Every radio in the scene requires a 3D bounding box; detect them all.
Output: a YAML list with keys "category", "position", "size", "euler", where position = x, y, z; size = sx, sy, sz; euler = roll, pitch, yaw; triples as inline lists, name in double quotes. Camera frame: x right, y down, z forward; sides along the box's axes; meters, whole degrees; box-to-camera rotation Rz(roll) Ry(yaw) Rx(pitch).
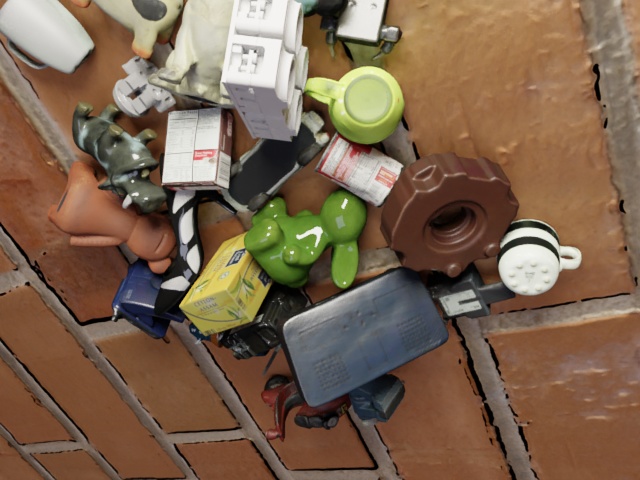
- category: "radio"
  position: [0.058, 0.134, 0.783]
  size: [0.230, 0.073, 0.131]
  euler: [-23, 88, -14]

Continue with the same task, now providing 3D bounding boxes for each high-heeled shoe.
- category: "high-heeled shoe"
  position: [-0.235, -0.008, 0.828]
  size: [0.145, 0.086, 0.248]
  euler: [34, 98, -11]

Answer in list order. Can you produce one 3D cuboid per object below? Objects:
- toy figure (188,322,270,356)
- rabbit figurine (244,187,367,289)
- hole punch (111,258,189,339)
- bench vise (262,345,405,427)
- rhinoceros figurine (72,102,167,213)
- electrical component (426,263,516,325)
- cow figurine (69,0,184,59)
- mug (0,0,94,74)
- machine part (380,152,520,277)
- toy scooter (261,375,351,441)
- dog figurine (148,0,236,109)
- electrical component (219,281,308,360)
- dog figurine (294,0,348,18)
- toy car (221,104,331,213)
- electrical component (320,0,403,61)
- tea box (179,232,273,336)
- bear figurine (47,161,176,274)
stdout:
- category: "toy figure"
  position: [-0.165, 0.174, 0.985]
  size: [0.155, 0.064, 0.057]
  euler: [12, 163, 16]
- category: "rabbit figurine"
  position: [-0.002, -0.002, 0.778]
  size: [0.170, 0.121, 0.159]
  euler: [-29, 104, 16]
- category: "hole punch"
  position: [-0.280, 0.092, 0.925]
  size: [0.092, 0.142, 0.115]
  euler: [-29, 124, 34]
- category: "bench vise"
  position: [0.023, 0.215, 0.921]
  size: [0.241, 0.129, 0.223]
  euler: [7, 138, 39]
- category: "rhinoceros figurine"
  position: [-0.293, -0.118, 0.777]
  size: [0.190, 0.073, 0.112]
  euler: [43, 115, 17]
- category: "electrical component"
  position: [0.224, 0.074, 0.795]
  size: [0.119, 0.048, 0.074]
  euler: [-24, 113, 29]
- category: "cow figurine"
  position: [-0.252, -0.335, 0.650]
  size: [0.195, 0.085, 0.127]
  euler: [40, 129, -10]
- category: "mug"
  position: [-0.376, -0.274, 0.736]
  size: [0.107, 0.081, 0.109]
  euler: [39, 122, -22]
- category: "machine part"
  position: [0.168, -0.030, 0.701]
  size: [0.179, 0.056, 0.179]
  euler: [-6, 130, -7]
- category: "toy scooter"
  position: [-0.033, 0.311, 0.987]
  size: [0.184, 0.135, 0.075]
  euler: [-3, 120, 18]
- category: "dog figurine"
  position: [-0.130, -0.270, 0.666]
  size: [0.121, 0.172, 0.190]
  euler: [12, 93, -27]
- category: "electrical component"
  position: [-0.086, 0.121, 0.874]
  size: [0.115, 0.134, 0.058]
  euler: [-24, 114, 32]
- category: "dog figurine"
  position: [-0.021, -0.344, 0.552]
  size: [0.191, 0.108, 0.219]
  euler: [39, 126, -9]
- category: "toy car"
  position: [-0.068, -0.111, 0.761]
  size: [0.073, 0.056, 0.202]
  euler: [47, 123, -7]
- category: "electrical component"
  position: [0.047, -0.256, 0.634]
  size: [0.102, 0.045, 0.078]
  euler: [7, 96, 11]
- category: "tea box"
  position: [-0.128, 0.058, 0.823]
  size: [0.098, 0.170, 0.068]
  euler: [-23, 114, 27]
- category: "bear figurine"
  position: [-0.324, -0.033, 0.878]
  size: [0.195, 0.132, 0.120]
  euler: [23, 96, -34]
